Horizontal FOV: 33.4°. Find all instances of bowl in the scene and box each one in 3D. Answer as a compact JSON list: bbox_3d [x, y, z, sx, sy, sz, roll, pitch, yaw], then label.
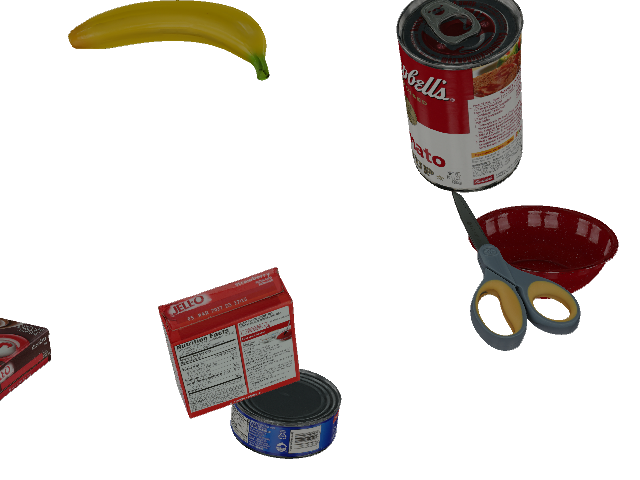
[{"bbox_3d":[0.243,0.018,1.177,0.162,0.055,0.162,-1,28,0],"label":"bowl"}]

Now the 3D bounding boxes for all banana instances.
[{"bbox_3d":[-0.129,-0.189,0.961,0.198,0.037,0.069,10,46,17],"label":"banana"}]

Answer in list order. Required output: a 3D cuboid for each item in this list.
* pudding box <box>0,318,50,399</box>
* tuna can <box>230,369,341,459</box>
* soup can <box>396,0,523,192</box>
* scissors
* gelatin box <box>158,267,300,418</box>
[{"bbox_3d":[-0.312,0.102,0.950,0.114,0.039,0.089,8,24,20],"label":"pudding box"},{"bbox_3d":[-0.028,0.135,0.839,0.086,0.034,0.086,5,22,-2],"label":"tuna can"},{"bbox_3d":[0.082,-0.085,0.611,0.068,0.068,0.102,0,-39,11],"label":"soup can"},{"bbox_3d":[0.163,0.020,0.902,0.096,0.016,0.201,3,39,2],"label":"scissors"},{"bbox_3d":[-0.052,0.061,0.629,0.073,0.030,0.089,-19,-37,-12],"label":"gelatin box"}]
